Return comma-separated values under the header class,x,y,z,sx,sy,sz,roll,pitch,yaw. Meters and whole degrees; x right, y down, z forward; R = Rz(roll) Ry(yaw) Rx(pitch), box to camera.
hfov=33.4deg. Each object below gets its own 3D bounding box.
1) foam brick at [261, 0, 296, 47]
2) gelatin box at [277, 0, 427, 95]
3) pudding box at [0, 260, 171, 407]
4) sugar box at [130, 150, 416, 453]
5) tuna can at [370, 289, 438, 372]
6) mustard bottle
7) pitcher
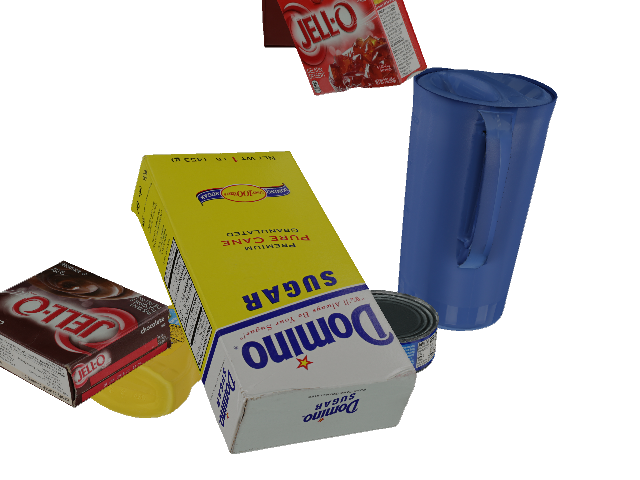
class,x,y,z,sx,sy,sz,roll,pitch,yaw
foam brick,-0.014,-0.203,0.974,0.078,0.051,0.053,0,17,-4
gelatin box,0.017,-0.133,0.674,0.030,0.073,0.089,-35,22,-32
pudding box,-0.173,0.061,0.730,0.114,0.039,0.089,17,32,34
sugar box,-0.029,0.023,0.552,0.093,0.048,0.176,-5,42,-27
tuna can,0.047,0.071,0.821,0.086,0.034,0.086,2,23,-1
mustard bottle,-0.140,0.102,1.019,0.096,0.058,0.191,10,20,18
pitcher,0.141,-0.035,1.023,0.145,0.243,0.148,24,30,36
